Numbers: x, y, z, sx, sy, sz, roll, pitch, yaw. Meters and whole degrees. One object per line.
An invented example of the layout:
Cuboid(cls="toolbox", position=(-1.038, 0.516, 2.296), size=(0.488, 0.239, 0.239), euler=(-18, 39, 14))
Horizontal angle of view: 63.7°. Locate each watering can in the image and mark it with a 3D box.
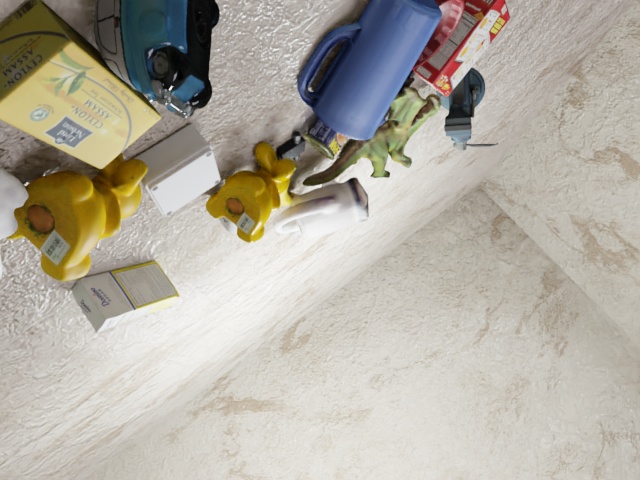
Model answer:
Cuboid(cls="watering can", position=(0.004, -0.061, 1.206), size=(0.224, 0.104, 0.346), euler=(-18, 175, 0))

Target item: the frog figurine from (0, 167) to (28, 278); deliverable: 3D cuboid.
Cuboid(cls="frog figurine", position=(-0.377, 0.001, 0.536), size=(0.160, 0.125, 0.134), euler=(-25, 143, -11))

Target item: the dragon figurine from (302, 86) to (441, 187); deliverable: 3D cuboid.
Cuboid(cls="dragon figurine", position=(0.145, -0.257, 1.194), size=(0.415, 0.124, 0.237), euler=(-26, 151, -38))
